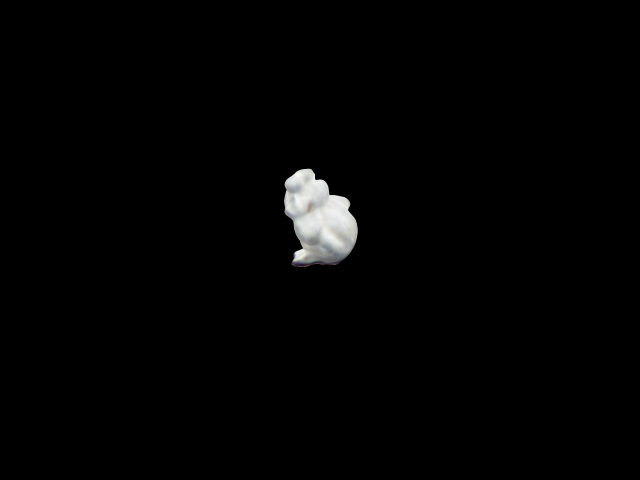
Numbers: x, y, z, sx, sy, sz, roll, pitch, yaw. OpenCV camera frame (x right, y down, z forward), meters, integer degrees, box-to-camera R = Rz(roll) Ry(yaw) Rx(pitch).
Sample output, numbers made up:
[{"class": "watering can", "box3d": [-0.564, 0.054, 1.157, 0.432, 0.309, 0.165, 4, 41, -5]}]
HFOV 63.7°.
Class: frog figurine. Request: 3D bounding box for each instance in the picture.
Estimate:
[{"class": "frog figurine", "box3d": [0.003, -0.043, 0.850, 0.123, 0.156, 0.139, 19, 33, 31]}]
